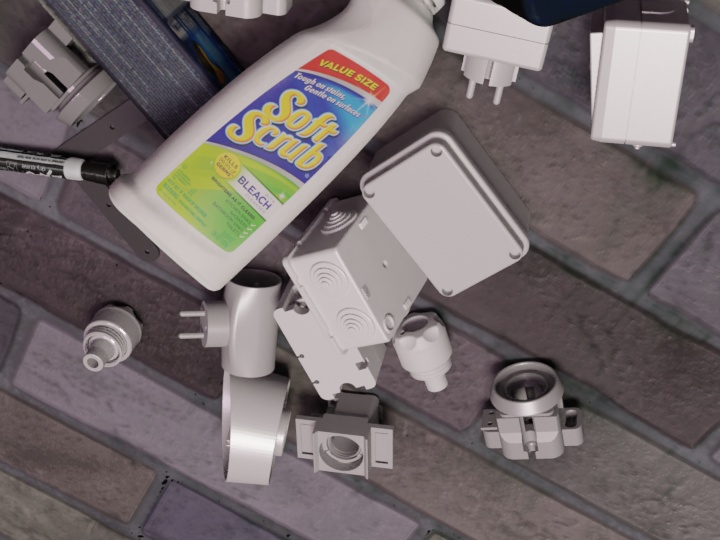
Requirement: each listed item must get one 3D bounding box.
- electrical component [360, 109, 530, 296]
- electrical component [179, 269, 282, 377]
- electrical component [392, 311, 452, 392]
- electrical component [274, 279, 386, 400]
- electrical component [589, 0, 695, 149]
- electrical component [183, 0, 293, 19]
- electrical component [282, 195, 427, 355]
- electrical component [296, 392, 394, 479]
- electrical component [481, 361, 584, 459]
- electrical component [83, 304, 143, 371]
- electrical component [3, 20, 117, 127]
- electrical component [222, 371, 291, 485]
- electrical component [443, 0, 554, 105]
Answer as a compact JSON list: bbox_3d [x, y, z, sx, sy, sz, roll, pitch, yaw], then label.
[{"bbox_3d":[0.063,-0.046,0.770,0.078,0.057,0.113,-30,110,27],"label":"electrical component"},{"bbox_3d":[-0.104,0.042,0.853,0.079,0.043,0.077,-1,111,-18],"label":"electrical component"},{"bbox_3d":[0.053,0.067,0.850,0.043,0.043,0.062,-11,119,19],"label":"electrical component"},{"bbox_3d":[-0.021,0.046,0.847,0.050,0.055,0.089,-18,115,22],"label":"electrical component"},{"bbox_3d":[0.176,-0.123,0.694,0.061,0.061,0.096,6,122,10],"label":"electrical component"},{"bbox_3d":[-0.083,-0.204,0.709,0.078,0.058,0.057,11,125,7],"label":"electrical component"},{"bbox_3d":[0.000,0.000,0.790,0.048,0.099,0.099,-13,117,35],"label":"electrical component"},{"bbox_3d":[-0.010,0.134,0.893,0.081,0.063,0.042,6,122,10],"label":"electrical component"},{"bbox_3d":[0.134,0.110,0.849,0.078,0.058,0.057,-5,122,16],"label":"electrical component"},{"bbox_3d":[-0.210,0.060,0.896,0.043,0.062,0.043,6,122,10],"label":"electrical component"},{"bbox_3d":[-0.212,-0.142,0.777,0.078,0.058,0.057,-38,103,29],"label":"electrical component"},{"bbox_3d":[-0.092,0.128,0.892,0.064,0.099,0.099,11,123,-1],"label":"electrical component"},{"bbox_3d":[0.089,-0.146,0.709,0.066,0.047,0.076,14,123,5],"label":"electrical component"}]
